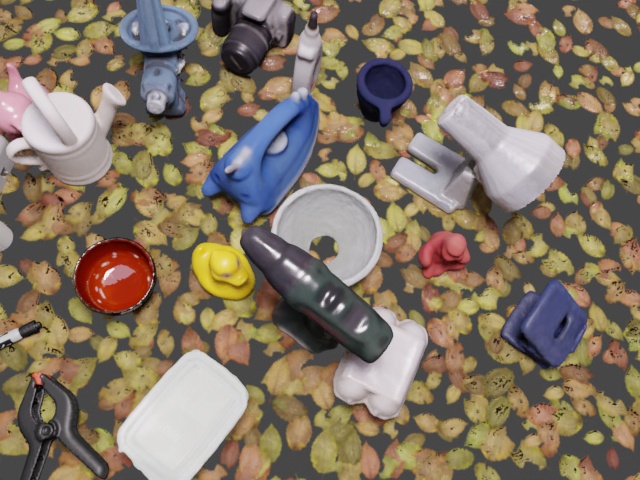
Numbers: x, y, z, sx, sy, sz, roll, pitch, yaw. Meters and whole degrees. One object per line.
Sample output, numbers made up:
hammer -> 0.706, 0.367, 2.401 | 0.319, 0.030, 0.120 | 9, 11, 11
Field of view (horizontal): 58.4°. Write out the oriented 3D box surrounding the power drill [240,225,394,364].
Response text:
power drill -> -0.013, 0.085, 0.774 | 0.229, 0.208, 0.076 | 35, 71, 6

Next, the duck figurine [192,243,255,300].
duck figurine -> -0.143, 0.038, 0.840 | 0.104, 0.086, 0.077 | 37, 71, 7

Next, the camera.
camera -> -0.128, -0.363, 0.971 | 0.143, 0.101, 0.137 | 24, 70, 2

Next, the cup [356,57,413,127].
cup -> 0.101, -0.228, 0.953 | 0.092, 0.095, 0.118 | 1, 71, -6

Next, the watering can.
watering can -> -0.368, -0.168, 0.828 | 0.101, 0.194, 0.173 | 34, 71, 6

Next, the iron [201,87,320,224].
iron -> -0.072, -0.159, 0.886 | 0.118, 0.141, 0.258 | 33, 71, 6

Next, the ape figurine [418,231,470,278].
ape figurine -> 0.197, 0.017, 0.882 | 0.078, 0.092, 0.076 | 19, 70, 1

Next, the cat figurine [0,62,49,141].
cat figurine -> -0.462, -0.206, 0.871 | 0.067, 0.117, 0.128 | -6, 72, -8

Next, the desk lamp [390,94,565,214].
desk lamp -> 0.232, -0.119, 0.868 | 0.203, 0.213, 0.118 | 32, 71, 5

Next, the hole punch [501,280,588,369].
hole punch -> 0.348, 0.127, 0.862 | 0.101, 0.091, 0.109 | 38, 71, 7

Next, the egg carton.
egg carton -> 0.087, 0.175, 0.828 | 0.107, 0.069, 0.150 | 25, 70, 2

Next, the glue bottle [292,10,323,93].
glue bottle -> -0.018, -0.306, 0.925 | 0.037, 0.173, 0.078 | 17, 70, 0

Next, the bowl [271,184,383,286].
bowl -> 0.008, 0.003, 0.875 | 0.167, 0.074, 0.167 | 2, 71, -6

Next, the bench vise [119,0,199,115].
bench vise -> -0.238, -0.306, 0.876 | 0.121, 0.219, 0.207 | -18, 74, -12
